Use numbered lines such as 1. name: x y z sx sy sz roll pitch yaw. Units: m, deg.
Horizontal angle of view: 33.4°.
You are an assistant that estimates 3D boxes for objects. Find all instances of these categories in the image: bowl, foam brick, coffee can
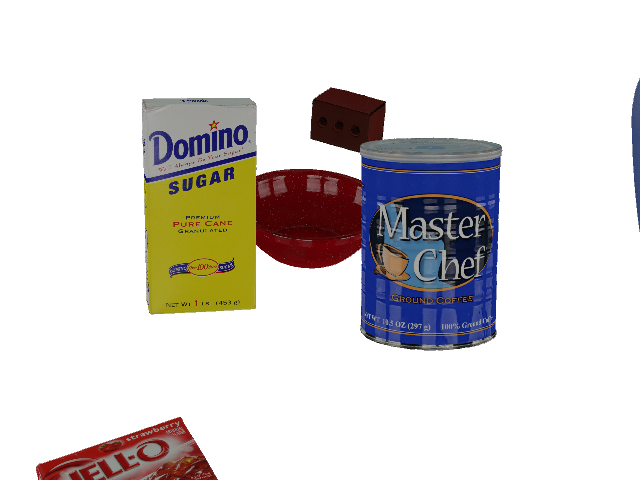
1. bowl: -0.013 -0.017 1.110 0.162 0.055 0.162 3 29 -2
2. foam brick: 0.033 -0.145 1.285 0.078 0.053 0.051 17 32 22
3. coffee can: 0.080 -0.001 0.786 0.103 0.140 0.103 0 11 0

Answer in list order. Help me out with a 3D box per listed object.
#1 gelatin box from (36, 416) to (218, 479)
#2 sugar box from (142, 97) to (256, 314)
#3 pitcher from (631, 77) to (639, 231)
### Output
1. gelatin box: -0.106 0.140 0.593 0.089 0.030 0.073 -15 28 -20
2. sugar box: -0.101 -0.029 0.891 0.093 0.176 0.048 -3 16 -12
3. pitcher: 0.254 -0.018 0.602 0.149 0.243 0.144 -1 22 17
